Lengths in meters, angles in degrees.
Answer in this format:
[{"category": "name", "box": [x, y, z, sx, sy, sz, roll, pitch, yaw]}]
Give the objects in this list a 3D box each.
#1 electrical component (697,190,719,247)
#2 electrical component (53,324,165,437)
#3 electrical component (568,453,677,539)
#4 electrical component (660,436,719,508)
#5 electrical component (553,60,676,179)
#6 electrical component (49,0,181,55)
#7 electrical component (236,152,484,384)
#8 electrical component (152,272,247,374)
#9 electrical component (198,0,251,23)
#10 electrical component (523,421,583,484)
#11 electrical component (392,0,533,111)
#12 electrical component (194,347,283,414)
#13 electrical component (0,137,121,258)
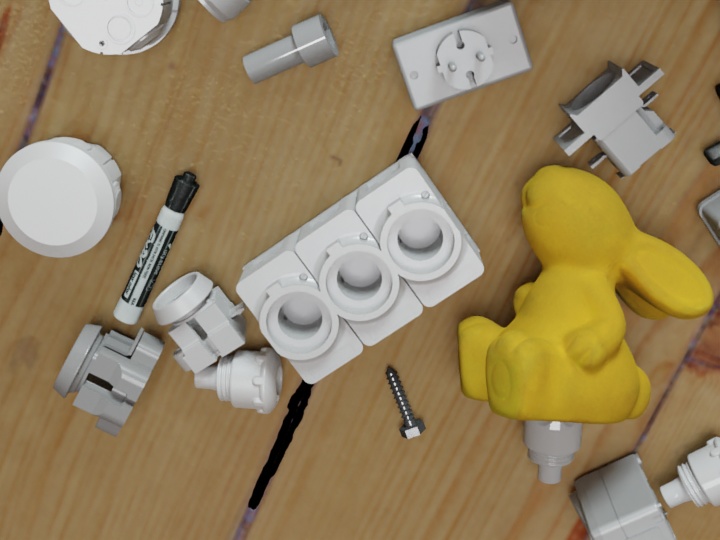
[{"category": "electrical component", "box": [0.311, -0.027, 0.742, 0.109, 0.056, 0.108, -34, 103, 10]}, {"category": "electrical component", "box": [-0.185, 0.074, 0.782, 0.057, 0.058, 0.078, 27, 106, -10]}, {"category": "electrical component", "box": [0.196, 0.190, 0.788, 0.061, 0.096, 0.061, -27, 105, 10]}, {"category": "electrical component", "box": [0.257, 0.157, 0.805, 0.062, 0.048, 0.048, -31, 104, 16]}, {"category": "electrical component", "box": [0.176, -0.101, 0.731, 0.081, 0.042, 0.064, -41, 105, 12]}, {"category": "electrical component", "box": [-0.161, -0.181, 0.708, 0.080, 0.051, 0.080, 0, 107, 1]}, {"category": "electrical component", "box": [0.000, 0.000, 0.753, 0.150, 0.061, 0.089, -34, 103, 10]}, {"category": "electrical component", "box": [-0.116, 0.035, 0.775, 0.066, 0.048, 0.055, -32, 111, 10]}, {"category": "electrical component", "box": [-0.082, -0.196, 0.705, 0.055, 0.045, 0.045, -39, 102, 12]}, {"category": "electrical component", "box": [0.142, 0.127, 0.798, 0.043, 0.043, 0.062, 1, 108, 1]}, {"category": "electrical component", "box": [0.068, -0.139, 0.703, 0.083, 0.075, 0.047, -19, 106, 7]}, {"category": "electrical component", "box": [-0.089, 0.080, 0.789, 0.062, 0.048, 0.048, 3, 107, 7]}, {"category": "electrical component", "box": [-0.206, -0.053, 0.747, 0.080, 0.051, 0.080, 0, 107, 1]}]
